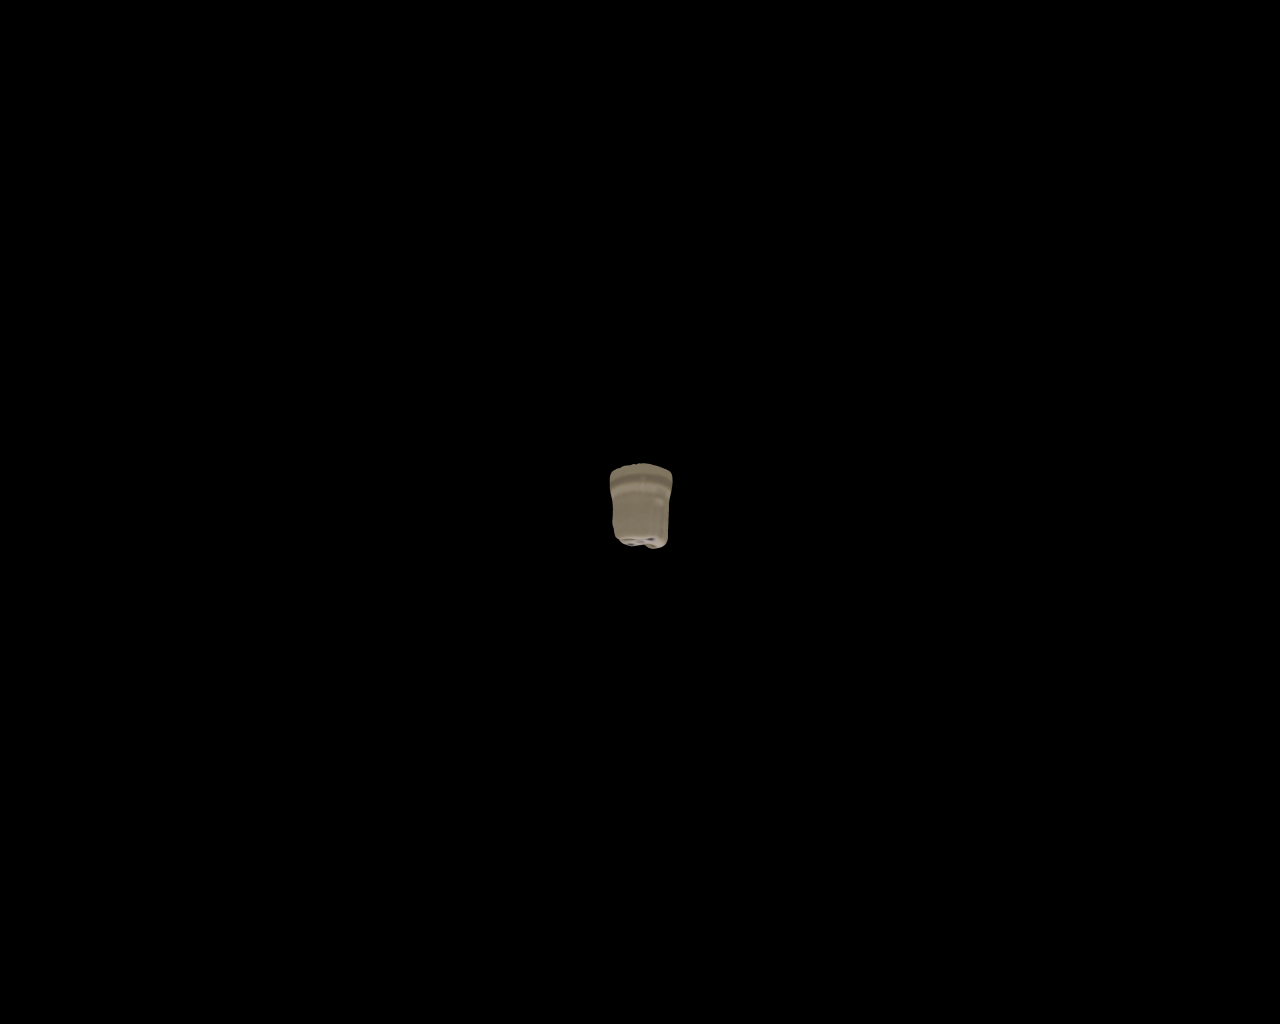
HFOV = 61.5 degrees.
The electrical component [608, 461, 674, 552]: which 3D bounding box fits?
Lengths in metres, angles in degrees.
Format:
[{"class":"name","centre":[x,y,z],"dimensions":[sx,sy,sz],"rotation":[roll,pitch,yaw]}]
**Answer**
[{"class":"electrical component","centre":[0.001,-0.003,0.650],"dimensions":[0.040,0.046,0.040],"rotation":[0,-19,0]}]
